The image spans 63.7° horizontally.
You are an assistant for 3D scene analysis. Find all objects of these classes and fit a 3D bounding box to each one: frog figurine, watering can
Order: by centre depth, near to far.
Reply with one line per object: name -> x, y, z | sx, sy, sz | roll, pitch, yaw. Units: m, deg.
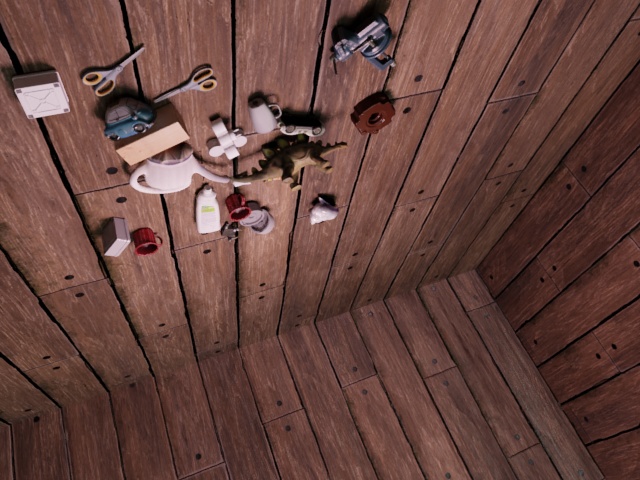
watering can -> -0.474, -0.247, 1.766 | 0.349, 0.106, 0.219 | -11, 148, -24
frog figurine -> 0.007, -0.120, 2.385 | 0.138, 0.124, 0.157 | -17, 146, -58
